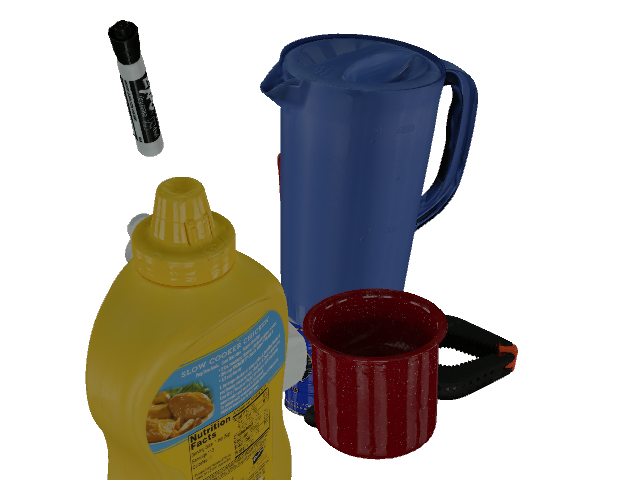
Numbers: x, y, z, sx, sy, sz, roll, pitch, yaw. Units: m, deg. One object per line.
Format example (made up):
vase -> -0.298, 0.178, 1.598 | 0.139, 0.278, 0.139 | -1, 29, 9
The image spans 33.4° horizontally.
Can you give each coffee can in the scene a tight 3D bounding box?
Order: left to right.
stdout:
coffee can -> 0.000, 0.162, 1.486 | 0.103, 0.140, 0.103 | 0, 16, 0

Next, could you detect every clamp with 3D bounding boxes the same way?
clamp -> 0.082, 0.118, 1.023 | 0.210, 0.164, 0.036 | 6, -43, 6

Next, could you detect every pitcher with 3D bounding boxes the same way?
pitcher -> 0.036, -0.045, 0.905 | 0.149, 0.243, 0.144 | 15, 31, 18

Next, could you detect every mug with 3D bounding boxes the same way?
mug -> 0.042, 0.084, 0.709 | 0.093, 0.081, 0.117 | 12, 29, 27

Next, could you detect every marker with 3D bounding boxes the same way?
marker -> -0.123, -0.101, 0.714 | 0.020, 0.020, 0.121 | 0, -34, 2

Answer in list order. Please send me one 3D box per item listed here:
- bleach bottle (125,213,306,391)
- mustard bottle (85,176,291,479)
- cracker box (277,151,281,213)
bleach bottle -> -0.118, 0.052, 0.987 | 0.102, 0.068, 0.251 | -21, 43, -27
mustard bottle -> -0.054, 0.060, 0.456 | 0.058, 0.192, 0.096 | 28, 41, 34
cracker box -> 0.016, -0.049, 1.193 | 0.072, 0.164, 0.213 | 2, 22, 16
